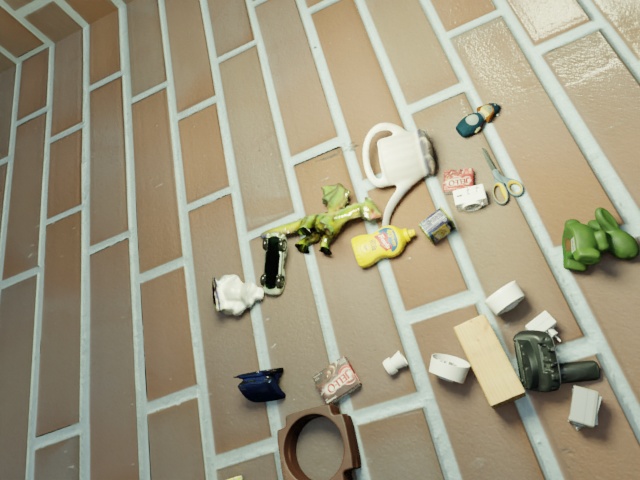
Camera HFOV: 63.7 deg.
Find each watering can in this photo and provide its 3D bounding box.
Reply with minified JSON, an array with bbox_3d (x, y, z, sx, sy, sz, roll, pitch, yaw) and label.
[{"bbox_3d":[0.256,-0.215,1.618,0.223,0.103,0.351,-13,77,14],"label":"watering can"}]

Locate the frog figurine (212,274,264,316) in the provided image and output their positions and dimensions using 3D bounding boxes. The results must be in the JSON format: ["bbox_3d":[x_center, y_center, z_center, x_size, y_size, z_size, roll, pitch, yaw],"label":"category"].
[{"bbox_3d":[-0.264,0.173,1.663,0.160,0.120,0.140,-5,50,-19],"label":"frog figurine"}]

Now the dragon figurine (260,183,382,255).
[{"bbox_3d":[0.005,-0.084,1.674,0.411,0.119,0.248,7,52,34],"label":"dragon figurine"}]
